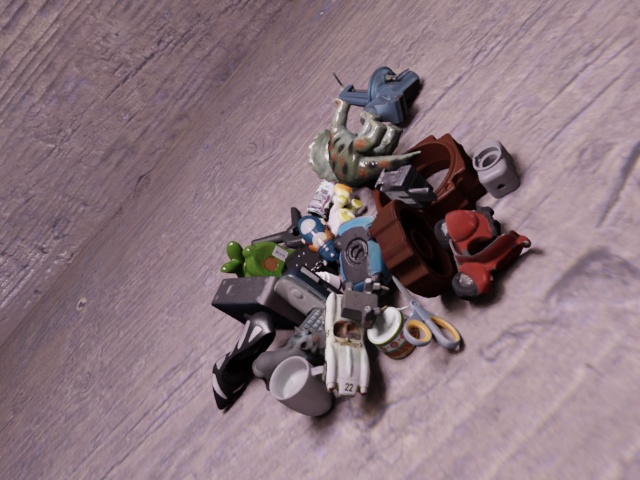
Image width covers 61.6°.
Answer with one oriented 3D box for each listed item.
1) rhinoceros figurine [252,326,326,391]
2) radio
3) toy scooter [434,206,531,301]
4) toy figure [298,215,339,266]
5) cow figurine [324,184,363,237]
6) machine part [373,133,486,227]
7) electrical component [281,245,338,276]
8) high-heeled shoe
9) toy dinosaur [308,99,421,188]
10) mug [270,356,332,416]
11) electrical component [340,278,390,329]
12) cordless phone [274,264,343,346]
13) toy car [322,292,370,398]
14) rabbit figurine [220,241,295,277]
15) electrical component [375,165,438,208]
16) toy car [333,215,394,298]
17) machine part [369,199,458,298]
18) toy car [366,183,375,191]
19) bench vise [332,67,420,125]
[{"bbox_3d":[-0.034,0.212,1.011,0.190,0.112,0.073,-25,29,3],"label":"rhinoceros figurine"},{"bbox_3d":[-0.133,0.140,1.200,0.230,0.131,0.073,-10,51,48],"label":"radio"},{"bbox_3d":[0.268,0.005,0.879,0.135,0.075,0.184,-34,38,26],"label":"toy scooter"},{"bbox_3d":[-0.002,-0.002,1.160,0.155,0.058,0.064,50,124,53],"label":"toy figure"},{"bbox_3d":[0.050,-0.053,1.230,0.098,0.068,0.167,-59,22,33],"label":"cow figurine"},{"bbox_3d":[0.206,-0.100,1.058,0.201,0.087,0.201,-34,34,23],"label":"machine part"},{"bbox_3d":[-0.029,0.068,1.215,0.134,0.058,0.115,-40,30,16],"label":"electrical component"},{"bbox_3d":[-0.153,0.262,1.117,0.145,0.086,0.248,23,100,58],"label":"high-heeled shoe"},{"bbox_3d":[0.079,-0.180,1.159,0.405,0.131,0.192,-117,45,-60],"label":"toy dinosaur"},{"bbox_3d":[-0.016,0.259,0.946,0.109,0.107,0.081,-30,38,13],"label":"mug"},{"bbox_3d":[0.077,0.106,0.927,0.102,0.078,0.045,-68,-7,-57],"label":"electrical component"},{"bbox_3d":[-0.047,0.155,1.073,0.184,0.146,0.089,-54,2,14],"label":"cordless phone"},{"bbox_3d":[0.043,0.176,0.920,0.202,0.073,0.056,-90,15,-47],"label":"toy car"},{"bbox_3d":[-0.164,0.074,1.320,0.170,0.159,0.121,-31,43,56],"label":"rabbit figurine"},{"bbox_3d":[0.162,-0.094,0.953,0.119,0.074,0.048,-1,56,57],"label":"electrical component"},{"bbox_3d":[0.098,0.039,1.031,0.109,0.103,0.161,-21,70,38],"label":"toy car"},{"bbox_3d":[0.160,0.017,0.909,0.056,0.179,0.179,-38,33,28],"label":"machine part"},{"bbox_3d":[0.125,-0.166,1.265,0.089,0.053,0.202,-53,26,5],"label":"toy car"},{"bbox_3d":[0.134,-0.361,1.376,0.241,0.128,0.223,20,65,39],"label":"bench vise"}]
